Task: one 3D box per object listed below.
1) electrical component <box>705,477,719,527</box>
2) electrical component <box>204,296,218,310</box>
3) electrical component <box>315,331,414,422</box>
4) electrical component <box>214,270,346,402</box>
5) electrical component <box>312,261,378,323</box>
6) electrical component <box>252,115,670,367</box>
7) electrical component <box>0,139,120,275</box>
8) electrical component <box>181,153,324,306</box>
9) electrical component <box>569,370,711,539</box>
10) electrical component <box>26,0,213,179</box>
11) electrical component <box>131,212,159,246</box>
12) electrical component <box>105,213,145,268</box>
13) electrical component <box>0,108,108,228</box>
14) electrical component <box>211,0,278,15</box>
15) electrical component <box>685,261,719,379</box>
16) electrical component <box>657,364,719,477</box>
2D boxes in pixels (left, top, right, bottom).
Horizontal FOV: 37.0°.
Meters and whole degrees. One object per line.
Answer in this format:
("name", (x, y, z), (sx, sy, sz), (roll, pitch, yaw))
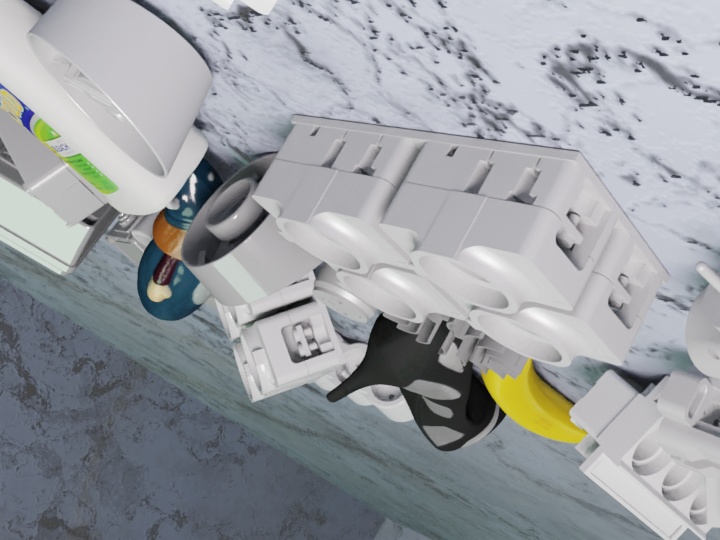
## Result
("electrical component", (0.248, 0.134, 0.652), (0.064, 0.042, 0.081), (-2, 177, 35))
("electrical component", (-0.109, 0.024, 1.008), (0.066, 0.047, 0.076), (22, 165, 30))
("electrical component", (0.009, 0.110, 1.067), (0.138, 0.052, 0.073), (20, 163, 33))
("electrical component", (-0.071, 0.043, 0.862), (0.186, 0.060, 0.105), (133, 117, -76))
("electrical component", (0.000, 0.000, 0.691), (0.045, 0.055, 0.045), (27, 166, 7))
("electrical component", (0.043, -0.015, 0.543), (0.186, 0.060, 0.105), (15, 160, 45))
("electrical component", (-0.244, -0.064, 0.836), (0.109, 0.056, 0.108), (31, -150, -8))
("electrical component", (-0.057, -0.022, 0.652), (0.064, 0.099, 0.099), (45, 160, -29))
("electrical component", (0.195, 0.120, 0.706), (0.121, 0.078, 0.063), (40, -176, -37))
("electrical component", (-0.129, -0.101, 0.570), (0.099, 0.064, 0.099), (28, 166, 8))
("electrical component", (-0.144, -0.040, 0.835), (0.045, 0.055, 0.045), (28, 166, 7))
("electrical component", (-0.170, -0.027, 0.936), (0.096, 0.061, 0.062), (47, 159, -29))
("electrical component", (-0.213, -0.091, 0.762), (0.096, 0.061, 0.061), (55, 179, 27))
("electrical component", (-0.060, -0.135, 0.316), (0.121, 0.063, 0.079), (32, 166, -11))
("electrical component", (0.170, 0.020, 0.446), (0.079, 0.044, 0.077), (38, 164, -28))
("electrical component", (0.206, 0.089, 0.592), (0.057, 0.058, 0.078), (19, 163, 45))
